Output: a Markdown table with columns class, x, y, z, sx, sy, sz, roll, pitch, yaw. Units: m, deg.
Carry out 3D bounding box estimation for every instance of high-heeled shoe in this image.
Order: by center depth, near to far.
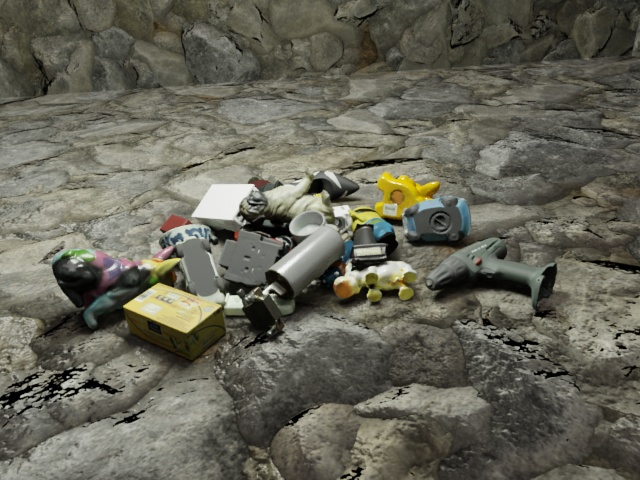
| class | x | y | z | sx | sy | sz | roll | pitch | yaw |
| --- | --- | --- | --- | --- | --- | --- | --- | --- | --- |
| high-heeled shoe | -0.021 | -0.124 | 1.484 | 0.249 | 0.086 | 0.145 | -1 | 31 | 14 |

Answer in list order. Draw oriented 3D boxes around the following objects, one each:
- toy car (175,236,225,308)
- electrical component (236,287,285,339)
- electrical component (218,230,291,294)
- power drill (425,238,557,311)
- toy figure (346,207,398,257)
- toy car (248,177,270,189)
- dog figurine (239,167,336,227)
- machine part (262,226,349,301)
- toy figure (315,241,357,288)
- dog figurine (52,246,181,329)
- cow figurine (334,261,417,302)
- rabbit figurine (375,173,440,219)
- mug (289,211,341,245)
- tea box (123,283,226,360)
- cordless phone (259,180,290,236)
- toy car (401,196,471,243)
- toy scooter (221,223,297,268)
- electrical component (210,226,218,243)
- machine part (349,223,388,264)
| class | x | y | z | sx | sy | sz | roll | pitch | yaw |
| --- | --- | --- | --- | --- | --- | --- | --- | --- | --- |
| toy car | -0.255 | 0.068 | 1.136 | 0.073 | 0.056 | 0.202 | -13 | 48 | -19 |
| electrical component | -0.111 | 0.134 | 1.006 | 0.078 | 0.102 | 0.045 | -18 | 17 | 32 |
| electrical component | -0.143 | 0.045 | 1.134 | 0.134 | 0.115 | 0.058 | 13 | -13 | 16 |
| power drill | 0.355 | 0.074 | 1.089 | 0.208 | 0.085 | 0.232 | 12 | 29 | 41 |
| toy figure | 0.127 | -0.021 | 1.277 | 0.089 | 0.082 | 0.180 | -4 | 21 | -26 |
| toy car | -0.222 | -0.131 | 1.544 | 0.089 | 0.053 | 0.202 | 33 | 40 | 32 |
| dog figurine | -0.076 | -0.058 | 1.264 | 0.190 | 0.121 | 0.172 | -31 | 72 | -16 |
| machine part | -0.028 | 0.044 | 1.092 | 0.079 | 0.079 | 0.243 | 21 | 46 | 37 |
| toy figure | 0.045 | 0.057 | 1.163 | 0.058 | 0.064 | 0.154 | 39 | 41 | -2 |
| dog figurine | -0.397 | 0.063 | 1.089 | 0.219 | 0.191 | 0.109 | -31 | 30 | -16 |
| cow figurine | 0.108 | 0.077 | 1.108 | 0.167 | 0.068 | 0.098 | -2 | 23 | -5 |
| rabbit figurine | 0.236 | -0.121 | 1.418 | 0.163 | 0.121 | 0.173 | 0 | 9 | 20 |
| mug | -0.002 | -0.004 | 1.215 | 0.110 | 0.107 | 0.081 | -4 | 46 | 18 |
| tea box | -0.274 | 0.150 | 1.015 | 0.170 | 0.068 | 0.098 | 16 | 35 | 30 |
| cordless phone | -0.161 | -0.068 | 1.405 | 0.184 | 0.088 | 0.146 | -15 | 53 | 29 |
| toy car | 0.281 | -0.047 | 1.300 | 0.162 | 0.109 | 0.103 | -9 | 3 | 14 |
| toy scooter | -0.146 | 0.033 | 1.211 | 0.184 | 0.075 | 0.135 | 23 | 48 | 32 |
| electrical component | -0.297 | -0.010 | 1.361 | 0.063 | 0.021 | 0.094 | -20 | 33 | -26 |
| machine part | 0.100 | 0.009 | 1.150 | 0.084 | 0.039 | 0.139 | -10 | 30 | 1 |
